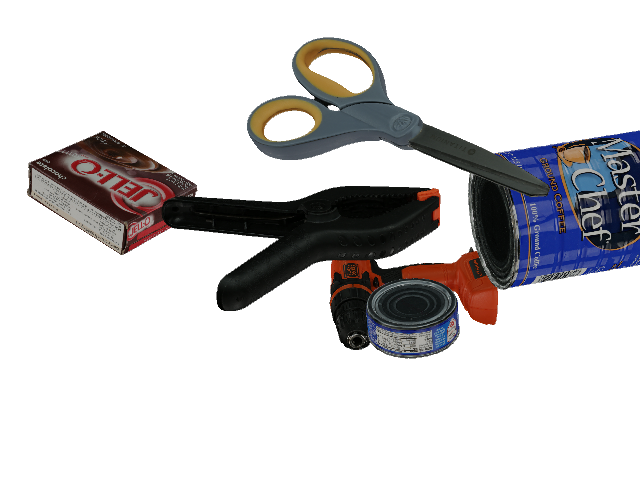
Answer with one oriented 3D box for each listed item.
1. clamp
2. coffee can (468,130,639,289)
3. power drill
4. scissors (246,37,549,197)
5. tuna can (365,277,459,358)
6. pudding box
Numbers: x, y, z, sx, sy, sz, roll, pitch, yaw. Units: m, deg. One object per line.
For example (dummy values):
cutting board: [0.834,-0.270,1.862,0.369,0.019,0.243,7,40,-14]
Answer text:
clamp: [-0.011,-0.012,0.801,0.209,0.036,0.165,-14,29,-25]
coffee can: [0.194,-0.024,0.800,0.140,0.103,0.103,-9,1,-8]
power drill: [0.104,0.064,1.219,0.187,0.057,0.184,-1,28,-1]
scissors: [0.027,-0.052,0.585,0.202,0.096,0.016,50,-4,44]
tuna can: [0.085,0.070,0.984,0.086,0.034,0.086,-5,30,3]
pudding box: [-0.176,-0.042,0.900,0.114,0.039,0.089,28,35,22]
